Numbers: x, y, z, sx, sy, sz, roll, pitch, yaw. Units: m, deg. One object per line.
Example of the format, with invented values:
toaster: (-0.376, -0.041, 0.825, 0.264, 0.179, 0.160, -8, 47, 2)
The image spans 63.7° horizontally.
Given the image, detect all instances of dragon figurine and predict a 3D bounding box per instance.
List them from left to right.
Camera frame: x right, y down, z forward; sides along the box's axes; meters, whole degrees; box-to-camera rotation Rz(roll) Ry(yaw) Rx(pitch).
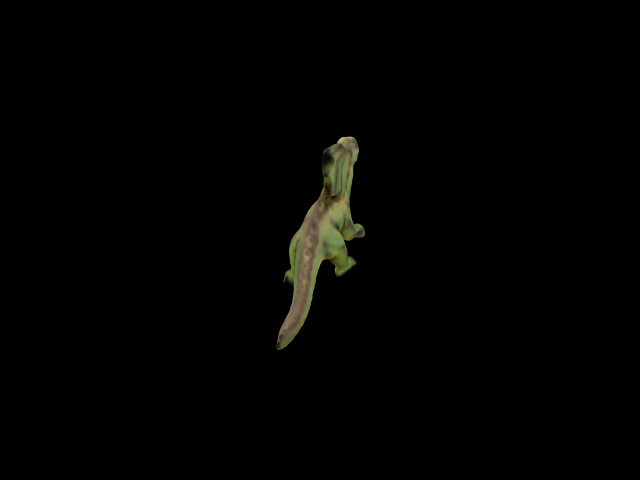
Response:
dragon figurine: (0.003, -0.043, 0.850, 0.122, 0.237, 0.420, 8, 37, 11)
